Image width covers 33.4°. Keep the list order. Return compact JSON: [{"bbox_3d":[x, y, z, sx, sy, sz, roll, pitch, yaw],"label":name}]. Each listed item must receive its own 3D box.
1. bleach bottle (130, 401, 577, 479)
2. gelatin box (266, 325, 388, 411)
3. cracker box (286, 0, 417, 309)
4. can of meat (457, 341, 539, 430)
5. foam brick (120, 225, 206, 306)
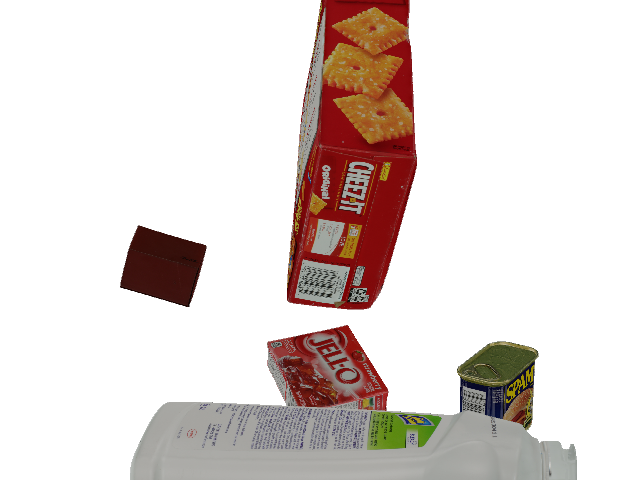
[{"bbox_3d":[0.023,0.137,0.628,0.251,0.068,0.102,-1,17,6],"label":"bleach bottle"},{"bbox_3d":[0.004,0.109,0.856,0.073,0.030,0.089,-10,36,-17],"label":"gelatin box"},{"bbox_3d":[0.023,-0.081,0.787,0.072,0.213,0.164,7,-42,-4],"label":"cracker box"},{"bbox_3d":[0.183,0.163,1.102,0.058,0.084,0.101,10,21,32],"label":"can of meat"},{"bbox_3d":[-0.167,0.027,1.132,0.078,0.051,0.053,17,29,-4],"label":"foam brick"}]
